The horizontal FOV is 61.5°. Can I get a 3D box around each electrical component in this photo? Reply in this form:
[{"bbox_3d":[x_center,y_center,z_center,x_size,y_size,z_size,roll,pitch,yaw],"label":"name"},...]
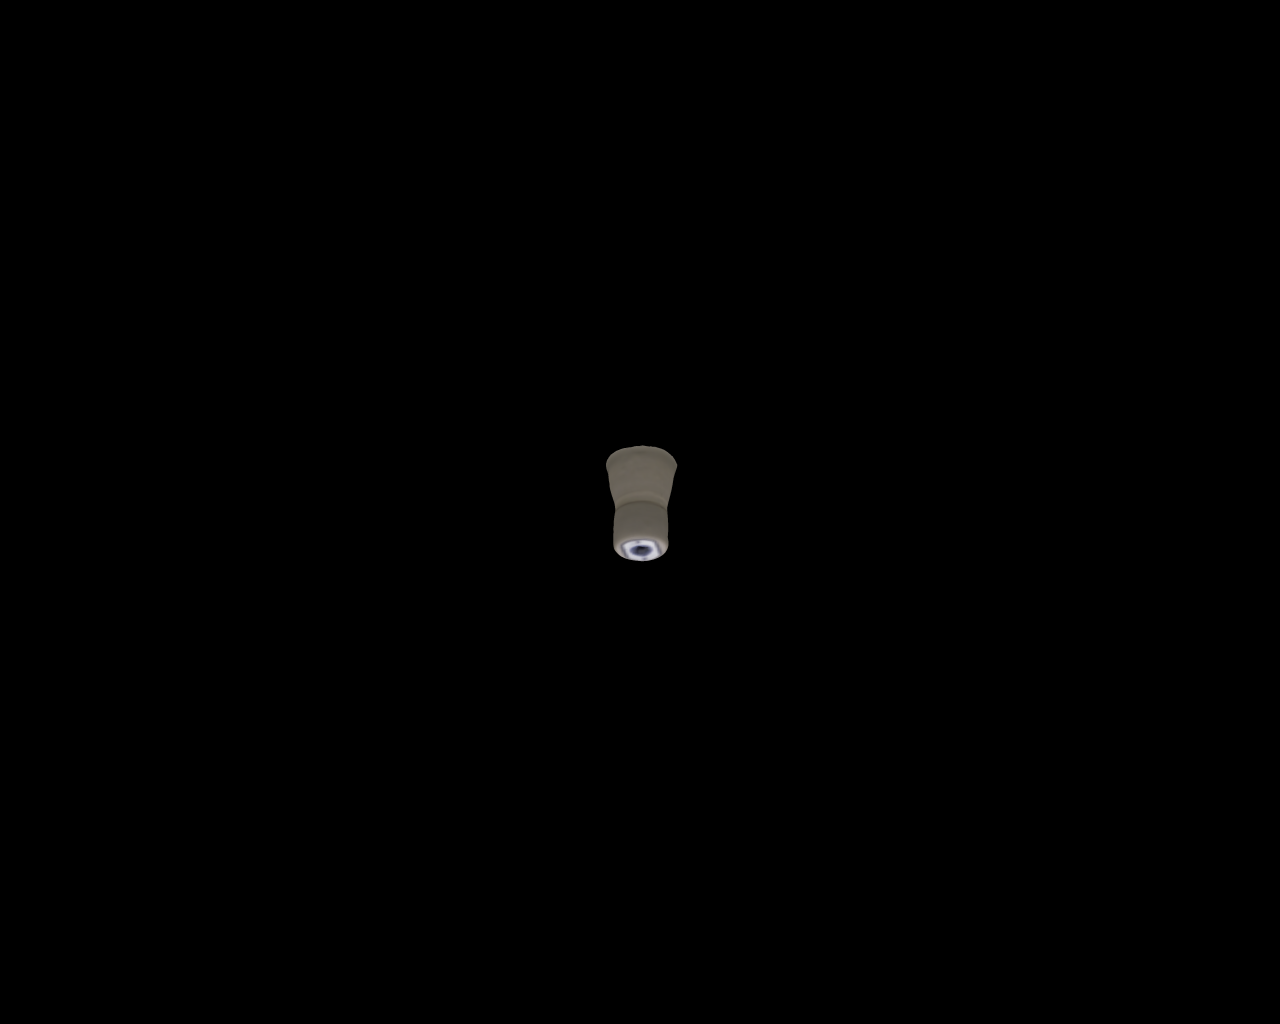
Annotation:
[{"bbox_3d":[0.001,-0.003,0.650,0.044,0.065,0.044,0,-30,0],"label":"electrical component"}]
